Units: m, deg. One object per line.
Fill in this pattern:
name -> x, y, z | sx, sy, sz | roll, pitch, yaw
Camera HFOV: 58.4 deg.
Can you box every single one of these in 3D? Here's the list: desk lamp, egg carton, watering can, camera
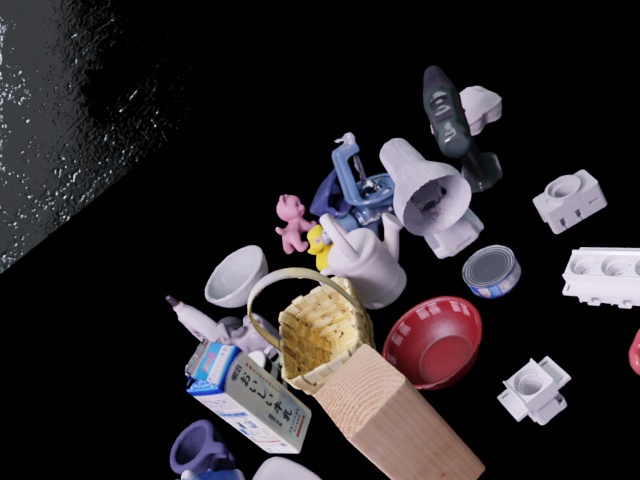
desk lamp -> 0.186, -0.068, 0.976 | 0.118, 0.214, 0.203 | -36, 30, 8
egg carton -> 0.315, -0.269, 1.241 | 0.150, 0.070, 0.107 | -37, 30, 5
watering can -> 0.069, 0.021, 1.010 | 0.173, 0.194, 0.100 | -46, 30, -9
camera -> -0.163, 0.194, 1.136 | 0.143, 0.101, 0.136 | -40, 30, 1

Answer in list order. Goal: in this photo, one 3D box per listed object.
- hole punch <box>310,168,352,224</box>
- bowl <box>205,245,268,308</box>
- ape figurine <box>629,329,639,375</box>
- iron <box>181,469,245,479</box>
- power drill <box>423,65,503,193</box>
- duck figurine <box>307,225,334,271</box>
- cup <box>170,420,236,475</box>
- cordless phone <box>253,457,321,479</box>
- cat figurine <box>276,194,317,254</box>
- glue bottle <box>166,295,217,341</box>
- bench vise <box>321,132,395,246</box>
hole punch -> 0.021, -0.106, 1.337 | 0.100, 0.091, 0.109 | -14, 39, 38
bowl -> -0.177, 0.096, 1.307 | 0.167, 0.075, 0.167 | -28, 32, 20
ape figurine -> 0.381, 0.114, 0.635 | 0.077, 0.092, 0.076 | -9, 42, 42
iron -> -0.187, 0.424, 0.817 | 0.118, 0.142, 0.258 | -24, 34, 26
power drill -> 0.259, -0.200, 1.073 | 0.075, 0.209, 0.229 | -27, 33, 22
duck figurine -> 0.011, 0.004, 1.206 | 0.077, 0.086, 0.105 | -5, 45, 45
cup -> -0.173, 0.357, 0.938 | 0.117, 0.095, 0.092 | -15, 39, 37
cordless phone -> -0.086, 0.349, 0.759 | 0.093, 0.185, 0.148 | -10, 42, 42
cat figurine -> -0.069, -0.050, 1.336 | 0.067, 0.118, 0.128 | -16, 38, 36
glue bottle -> -0.262, 0.171, 1.206 | 0.077, 0.173, 0.037 | -6, 44, 44
bench vise -> 0.076, -0.085, 1.116 | 0.121, 0.220, 0.208 | 6, 54, 52
